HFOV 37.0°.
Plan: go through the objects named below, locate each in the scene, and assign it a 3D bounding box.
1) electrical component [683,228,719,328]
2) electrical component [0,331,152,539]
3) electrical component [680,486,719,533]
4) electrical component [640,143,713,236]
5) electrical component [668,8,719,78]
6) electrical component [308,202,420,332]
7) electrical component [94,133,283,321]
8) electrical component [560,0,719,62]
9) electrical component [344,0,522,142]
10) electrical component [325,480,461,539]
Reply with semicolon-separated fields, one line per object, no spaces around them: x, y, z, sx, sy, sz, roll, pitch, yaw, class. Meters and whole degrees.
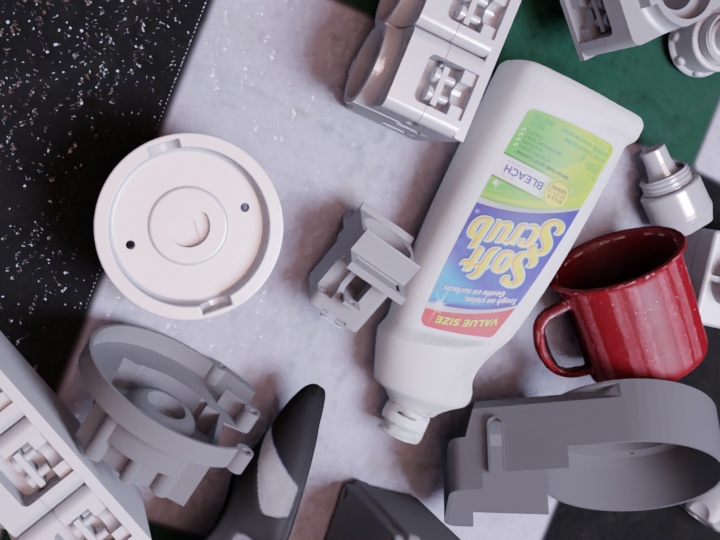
0.257;0.009;0.740;0.047;0.077;0.065;11;94;-16;electrical component
-0.195;0.108;0.619;0.062;0.089;0.150;-39;105;-8;electrical component
0.264;0.156;0.779;0.043;0.043;0.062;38;85;-17;electrical component
0.212;-0.056;0.737;0.043;0.043;0.062;-30;102;-10;electrical component
0.241;-0.154;0.722;0.048;0.062;0.048;-2;98;-15;electrical component
0.000;0.000;0.671;0.042;0.081;0.063;36;109;-17;electrical component
-0.105;-0.028;0.642;0.108;0.060;0.108;-2;98;-15;electrical component
0.210;-0.218;0.684;0.186;0.060;0.105;-28;104;-24;electrical component
0.049;-0.159;0.653;0.062;0.089;0.150;22;91;-17;electrical component
0.014;0.204;0.681;0.056;0.109;0.108;18;92;-20;electrical component
